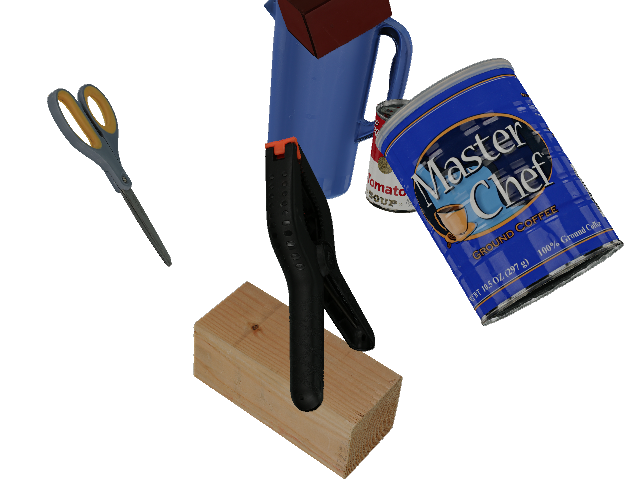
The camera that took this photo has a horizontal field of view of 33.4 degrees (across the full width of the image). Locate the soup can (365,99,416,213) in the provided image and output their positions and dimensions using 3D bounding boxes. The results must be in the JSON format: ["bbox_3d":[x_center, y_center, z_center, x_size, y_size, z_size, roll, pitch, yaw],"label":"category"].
[{"bbox_3d":[0.085,-0.088,1.117,0.068,0.102,0.068,5,29,-3],"label":"soup can"}]

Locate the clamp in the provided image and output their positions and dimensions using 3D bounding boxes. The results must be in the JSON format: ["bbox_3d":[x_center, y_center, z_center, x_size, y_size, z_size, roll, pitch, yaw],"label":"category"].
[{"bbox_3d":[-0.004,0.020,0.875,0.036,0.210,0.164,-11,1,20],"label":"clamp"}]

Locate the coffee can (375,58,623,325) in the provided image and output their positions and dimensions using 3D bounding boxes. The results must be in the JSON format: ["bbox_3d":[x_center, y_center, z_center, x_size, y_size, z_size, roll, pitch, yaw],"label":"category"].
[{"bbox_3d":[0.113,-0.031,0.689,0.102,0.140,0.103,-28,-12,-7],"label":"coffee can"}]

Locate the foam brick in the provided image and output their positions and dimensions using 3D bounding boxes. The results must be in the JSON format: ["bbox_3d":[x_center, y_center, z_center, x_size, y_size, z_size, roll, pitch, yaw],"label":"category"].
[{"bbox_3d":[0.011,-0.197,0.876,0.078,0.051,0.053,-32,51,-10],"label":"foam brick"}]

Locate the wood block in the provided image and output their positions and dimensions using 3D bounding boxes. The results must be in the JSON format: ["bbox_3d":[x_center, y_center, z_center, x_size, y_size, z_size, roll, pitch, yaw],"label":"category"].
[{"bbox_3d":[-0.027,0.143,1.122,0.206,0.090,0.090,30,48,24],"label":"wood block"}]

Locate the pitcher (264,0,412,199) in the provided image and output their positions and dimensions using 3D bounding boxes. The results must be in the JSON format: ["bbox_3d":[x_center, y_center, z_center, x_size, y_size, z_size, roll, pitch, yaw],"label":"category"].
[{"bbox_3d":[0.008,-0.175,1.298,0.144,0.243,0.149,-5,28,-25],"label":"pitcher"}]

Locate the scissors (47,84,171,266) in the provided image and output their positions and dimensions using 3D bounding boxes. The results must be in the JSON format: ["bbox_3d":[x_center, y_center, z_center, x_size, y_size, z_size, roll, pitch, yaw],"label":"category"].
[{"bbox_3d":[-0.198,-0.074,1.063,0.016,0.201,0.096,-24,27,25],"label":"scissors"}]
